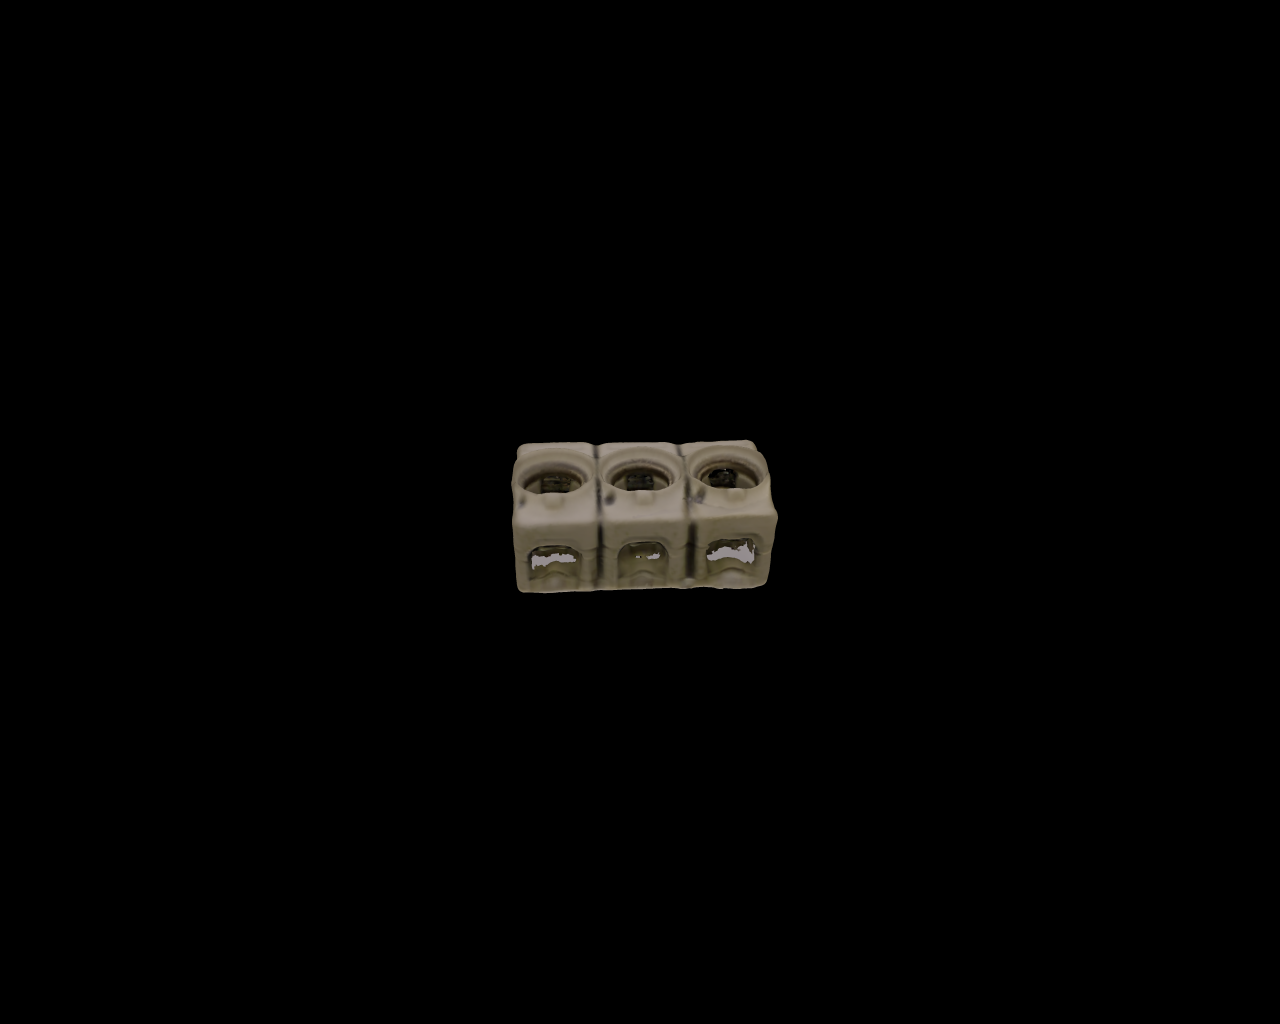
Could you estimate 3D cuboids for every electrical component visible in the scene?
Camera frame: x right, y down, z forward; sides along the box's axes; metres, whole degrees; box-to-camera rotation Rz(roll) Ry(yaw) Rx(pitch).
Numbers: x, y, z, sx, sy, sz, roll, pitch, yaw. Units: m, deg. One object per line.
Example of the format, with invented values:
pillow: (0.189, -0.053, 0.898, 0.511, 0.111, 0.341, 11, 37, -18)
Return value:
electrical component: (0.001, -0.003, 0.650, 0.150, 0.061, 0.090, -2, 36, -2)
